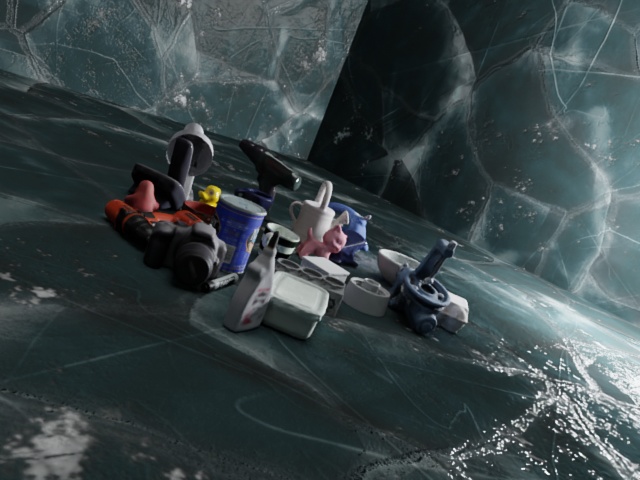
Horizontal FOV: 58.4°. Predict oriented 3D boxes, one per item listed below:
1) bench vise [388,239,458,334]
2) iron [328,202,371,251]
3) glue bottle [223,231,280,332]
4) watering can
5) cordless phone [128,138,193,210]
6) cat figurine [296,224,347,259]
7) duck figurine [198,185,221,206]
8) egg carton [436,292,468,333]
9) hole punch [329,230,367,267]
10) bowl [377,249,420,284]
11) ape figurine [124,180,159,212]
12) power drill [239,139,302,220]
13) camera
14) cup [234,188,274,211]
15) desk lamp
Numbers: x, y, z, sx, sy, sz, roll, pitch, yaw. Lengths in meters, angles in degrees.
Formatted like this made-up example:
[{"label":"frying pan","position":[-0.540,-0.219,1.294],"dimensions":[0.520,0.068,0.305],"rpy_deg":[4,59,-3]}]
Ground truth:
[{"label":"bench vise","position":[0.232,0.081,1.333],"dimensions":[0.122,0.220,0.206],"rpy_deg":[13,15,-37]},{"label":"iron","position":[0.039,-0.057,1.788],"dimensions":[0.257,0.141,0.119],"rpy_deg":[28,13,27]},{"label":"glue bottle","position":[-0.100,0.065,0.930],"dimensions":[0.037,0.173,0.078],"rpy_deg":[27,13,22]},{"label":"watering can","position":[0.000,-0.081,1.696],"dimensions":[0.173,0.194,0.100],"rpy_deg":[13,15,-35]},{"label":"cordless phone","position":[-0.397,-0.183,1.461],"dimensions":[0.147,0.185,0.094],"rpy_deg":[24,12,12]},{"label":"cat figurine","position":[0.014,0.005,1.527],"dimensions":[0.128,0.118,0.067],"rpy_deg":[17,13,-24]},{"label":"duck figurine","position":[-0.292,-0.104,1.540],"dimensions":[0.077,0.086,0.105],"rpy_deg":[31,15,36]},{"label":"egg carton","position":[0.317,0.174,1.440],"dimensions":[0.107,0.069,0.150],"rpy_deg":[23,12,7]},{"label":"hole punch","position":[0.067,0.016,1.638],"dimensions":[0.101,0.091,0.108],"rpy_deg":[14,14,-34]},{"label":"bowl","position":[0.230,0.092,1.634],"dimensions":[0.167,0.075,0.167],"rpy_deg":[21,12,-4]},{"label":"ape figurine","position":[-0.395,-0.089,1.280],"dimensions":[0.078,0.092,0.076],"rpy_deg":[18,13,-18]},{"label":"power drill","position":[-0.180,-0.179,1.774],"dimensions":[0.229,0.208,0.076],"rpy_deg":[24,12,11]},{"label":"camera","position":[-0.243,0.020,1.049],"dimensions":[0.143,0.101,0.136],"rpy_deg":[19,12,-14]},{"label":"cup","position":[-0.201,-0.095,1.643],"dimensions":[0.118,0.095,0.091],"rpy_deg":[15,14,-31]},{"label":"desk lamp","position":[-0.370,-0.211,1.567],"dimensions":[0.118,0.213,0.203],"rpy_deg":[18,13,-19]}]
